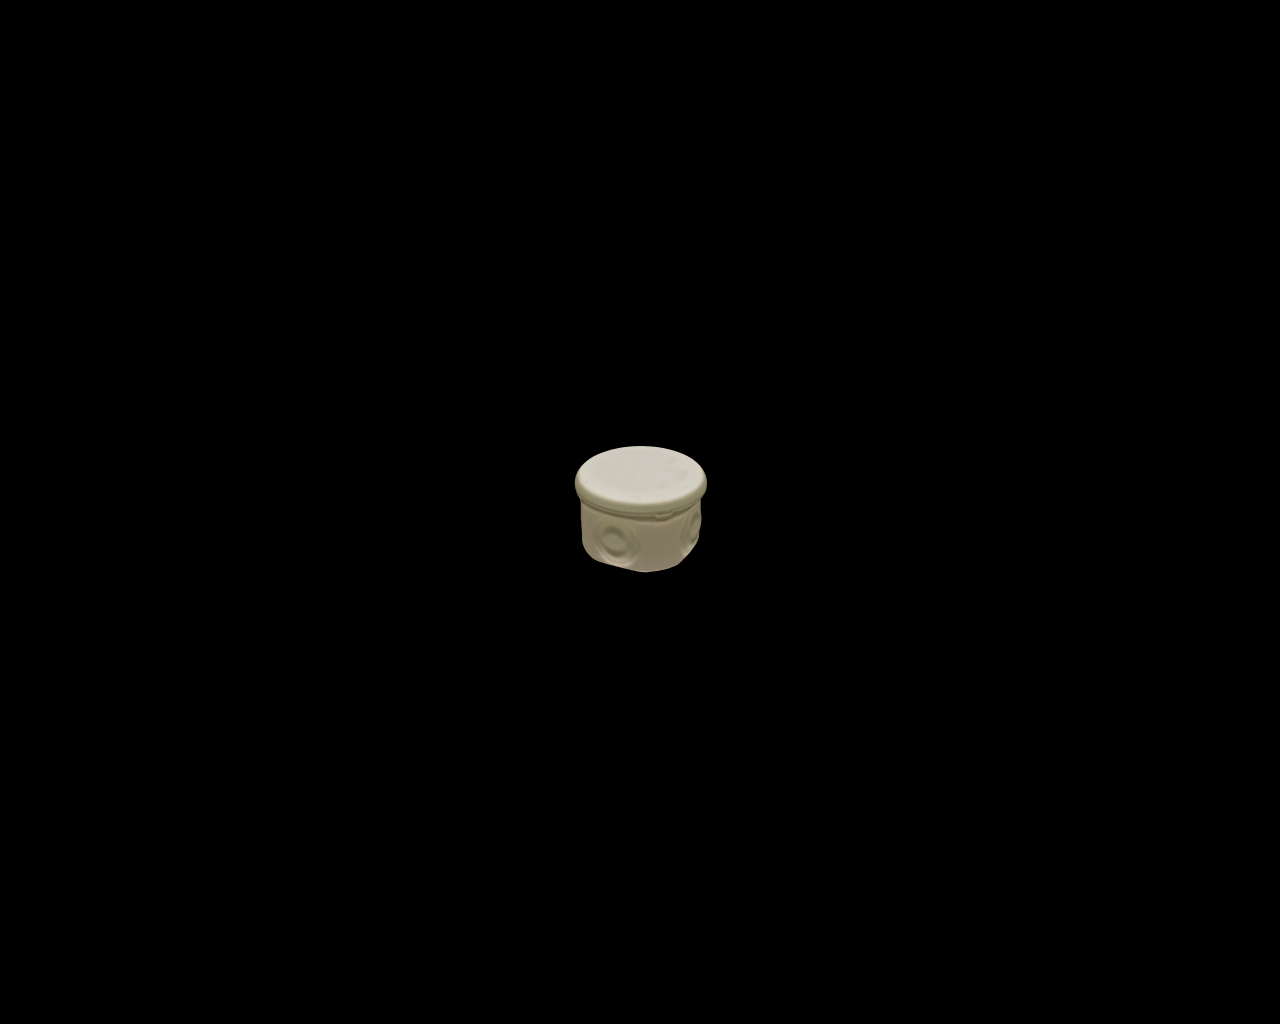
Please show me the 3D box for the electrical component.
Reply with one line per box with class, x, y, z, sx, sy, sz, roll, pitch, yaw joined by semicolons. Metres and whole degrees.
electrical component;0.001;-0.003;0.650;0.080;0.050;0.080;0;29;0
